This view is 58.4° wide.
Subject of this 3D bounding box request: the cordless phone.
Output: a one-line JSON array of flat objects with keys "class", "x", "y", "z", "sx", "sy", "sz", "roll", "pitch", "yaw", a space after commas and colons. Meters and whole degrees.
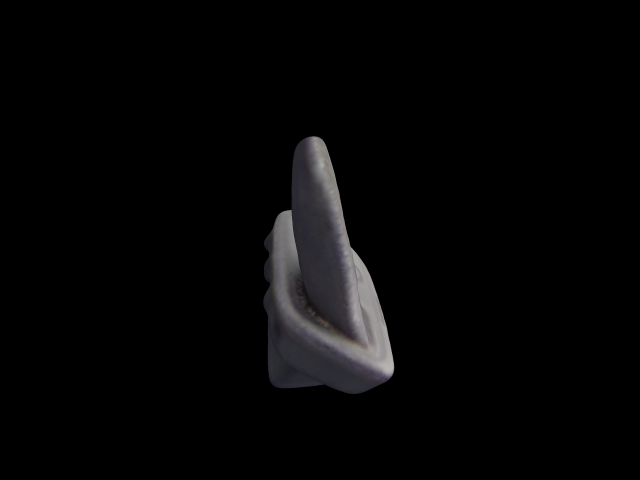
[{"class": "cordless phone", "x": 0.004, "y": 0.001, "z": 0.400, "sx": 0.094, "sy": 0.185, "sz": 0.147, "roll": -5, "pitch": 35, "yaw": -6}]
